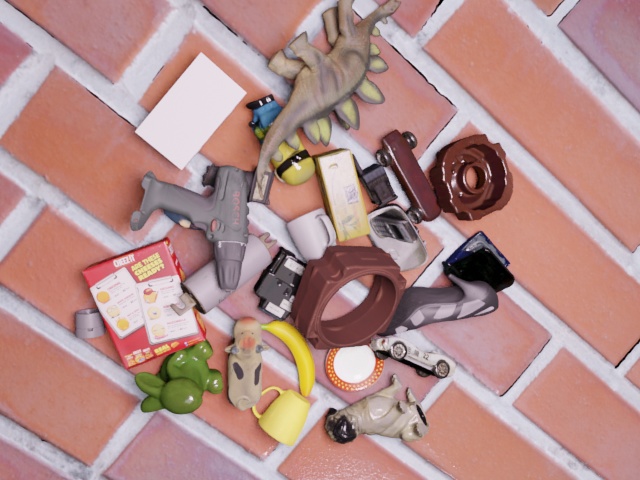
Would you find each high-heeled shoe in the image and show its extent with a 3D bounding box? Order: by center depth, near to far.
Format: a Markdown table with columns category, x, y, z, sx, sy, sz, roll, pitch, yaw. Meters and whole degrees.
| category | x | y | z | sx | sy | sz | roll | pitch | yaw |
| --- | --- | --- | --- | --- | --- | --- | --- | --- | --- |
| high-heeled shoe | 0.248 | 0.156 | 1.134 | 0.145 | 0.086 | 0.249 | 35 | 123 | -24 |

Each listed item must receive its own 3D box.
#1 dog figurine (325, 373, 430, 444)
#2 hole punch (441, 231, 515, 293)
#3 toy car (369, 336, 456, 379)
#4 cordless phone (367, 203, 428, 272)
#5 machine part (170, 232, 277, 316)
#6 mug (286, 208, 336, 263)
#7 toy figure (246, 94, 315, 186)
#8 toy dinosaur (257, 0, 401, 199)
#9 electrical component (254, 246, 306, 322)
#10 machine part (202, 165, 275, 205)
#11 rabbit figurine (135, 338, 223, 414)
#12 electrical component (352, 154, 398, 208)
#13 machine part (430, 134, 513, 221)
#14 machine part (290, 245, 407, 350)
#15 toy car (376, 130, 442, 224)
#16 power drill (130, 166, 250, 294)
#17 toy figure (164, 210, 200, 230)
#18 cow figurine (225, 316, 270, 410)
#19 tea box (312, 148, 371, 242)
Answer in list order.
| category | x | y | z | sx | sy | sz | roll | pitch | yaw |
| --- | --- | --- | --- | --- | --- | --- | --- | --- | --- |
| dog figurine | 0.126 | 0.403 | 1.173 | 0.190 | 0.121 | 0.172 | -33 | 107 | 17 |
| hole punch | 0.337 | 0.057 | 1.144 | 0.116 | 0.092 | 0.142 | -36 | 108 | 30 |
| toy car | 0.197 | 0.248 | 1.146 | 0.201 | 0.073 | 0.056 | 26 | 69 | -19 |
| cordless phone | 0.167 | 0.001 | 1.049 | 0.089 | 0.184 | 0.146 | -33 | 103 | -5 |
| machine part | -0.178 | 0.063 | 1.033 | 0.243 | 0.079 | 0.079 | -39 | 105 | -26 |
| mug | -0.002 | -0.003 | 1.055 | 0.081 | 0.110 | 0.107 | -26 | 93 | -40 |
| toy figure | -0.075 | -0.187 | 1.026 | 0.082 | 0.089 | 0.180 | -25 | 105 | 0 |
| toy dinosaur | 0.008 | -0.284 | 0.985 | 0.471 | 0.105 | 0.198 | -47 | 107 | -15 |
| electrical component | -0.068 | 0.097 | 1.097 | 0.115 | 0.058 | 0.134 | 34 | 94 | -11 |
| machine part | -0.161 | -0.115 | 1.055 | 0.139 | 0.039 | 0.084 | 9 | 107 | -12 |
| rabbit figurine | -0.274 | 0.274 | 1.041 | 0.159 | 0.170 | 0.121 | -8 | 101 | -8 |
| electrical component | 0.104 | -0.127 | 1.073 | 0.048 | 0.075 | 0.119 | -29 | 101 | -1 |
| machine part | 0.307 | -0.125 | 1.091 | 0.179 | 0.056 | 0.179 | 0 | 91 | -23 |
| machine part | 0.058 | 0.115 | 1.055 | 0.201 | 0.087 | 0.201 | 3 | 121 | -33 |
| toy car | 0.185 | -0.127 | 1.094 | 0.089 | 0.053 | 0.202 | -37 | 103 | -16 |
| power drill | -0.230 | -0.033 | 0.971 | 0.207 | 0.086 | 0.232 | 11 | 79 | -3 |
| toy figure | -0.224 | -0.038 | 1.047 | 0.154 | 0.058 | 0.064 | 26 | 73 | -9 |
| cow figurine | -0.151 | 0.246 | 1.077 | 0.085 | 0.127 | 0.194 | 2 | 103 | -12 |
| tea box | 0.041 | -0.091 | 1.057 | 0.068 | 0.098 | 0.169 | -17 | 104 | -4 |
